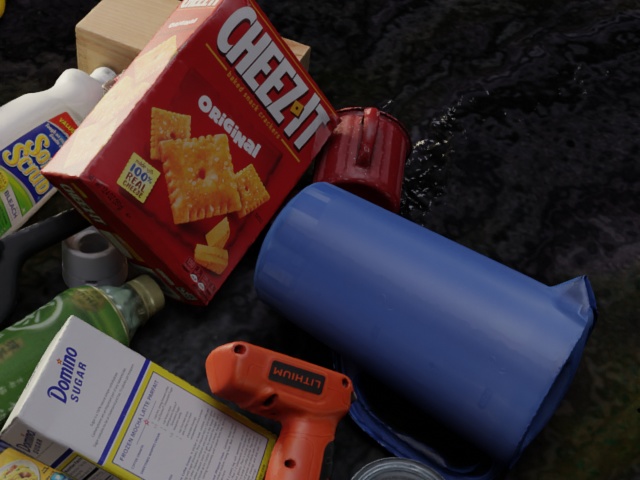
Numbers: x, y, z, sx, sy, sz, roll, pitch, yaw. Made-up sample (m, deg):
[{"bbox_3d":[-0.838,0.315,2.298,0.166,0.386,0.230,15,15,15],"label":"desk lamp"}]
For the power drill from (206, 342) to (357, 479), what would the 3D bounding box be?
[{"bbox_3d":[-0.050,0.167,0.705,0.184,0.057,0.187,21,61,-26],"label":"power drill"}]

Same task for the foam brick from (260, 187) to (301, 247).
[{"bbox_3d":[-0.006,0.001,0.928,0.078,0.053,0.051,26,50,18],"label":"foam brick"}]

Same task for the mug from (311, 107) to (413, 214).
[{"bbox_3d":[0.037,-0.066,0.956,0.093,0.117,0.081,12,52,-4],"label":"mug"}]

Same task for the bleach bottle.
[{"bbox_3d":[-0.261,-0.082,0.938,0.068,0.102,0.250,9,44,30],"label":"bleach bottle"}]

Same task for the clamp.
[{"bbox_3d":[-0.270,-0.002,0.818,0.164,0.036,0.209,38,66,-18],"label":"clamp"}]

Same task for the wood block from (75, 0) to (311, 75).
[{"bbox_3d":[-0.124,-0.163,1.039,0.206,0.090,0.090,21,48,12],"label":"wood block"}]

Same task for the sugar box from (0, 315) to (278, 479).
[{"bbox_3d":[-0.123,0.138,0.745,0.176,0.048,0.093,32,45,-12],"label":"sugar box"}]

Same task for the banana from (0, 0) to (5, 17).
[{"bbox_3d":[-0.414,-0.234,1.106,0.197,0.037,0.070,-10,31,-18],"label":"banana"}]

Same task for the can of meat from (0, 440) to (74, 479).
[{"bbox_3d":[-0.214,0.191,0.723,0.084,0.057,0.102,22,49,10],"label":"can of meat"}]

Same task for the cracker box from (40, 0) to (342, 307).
[{"bbox_3d":[-0.096,-0.078,0.871,0.072,0.164,0.213,11,58,48],"label":"cracker box"}]

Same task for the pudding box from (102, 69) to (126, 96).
[{"bbox_3d":[-0.145,-0.090,0.969,0.114,0.090,0.039,34,54,22],"label":"pudding box"}]

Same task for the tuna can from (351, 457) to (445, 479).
[{"bbox_3d":[0.056,0.200,0.766,0.086,0.034,0.086,3,47,-4],"label":"tuna can"}]

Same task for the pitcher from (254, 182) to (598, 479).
[{"bbox_3d":[0.070,0.064,0.803,0.243,0.145,0.149,29,60,18],"label":"pitcher"}]
